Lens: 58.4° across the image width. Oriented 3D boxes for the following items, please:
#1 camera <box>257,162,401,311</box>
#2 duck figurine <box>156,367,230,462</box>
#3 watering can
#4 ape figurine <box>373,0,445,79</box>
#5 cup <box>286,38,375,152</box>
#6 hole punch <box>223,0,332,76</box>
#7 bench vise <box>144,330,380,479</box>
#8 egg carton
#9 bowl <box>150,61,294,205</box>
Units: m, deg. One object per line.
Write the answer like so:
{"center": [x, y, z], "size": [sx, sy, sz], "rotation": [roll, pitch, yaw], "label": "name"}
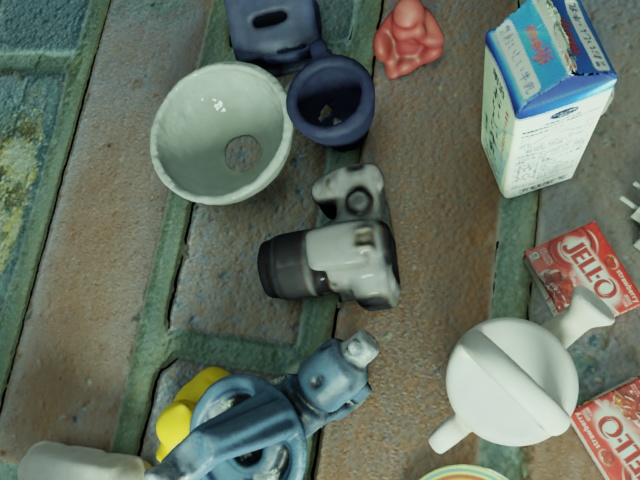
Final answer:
{"center": [0.005, 0.002, 0.577], "size": [0.136, 0.101, 0.143], "rotation": [-10, 74, 11], "label": "camera"}
{"center": [-0.127, 0.177, 0.572], "size": [0.077, 0.086, 0.105], "rotation": [22, 82, 18], "label": "duck figurine"}
{"center": [0.156, 0.107, 0.462], "size": [0.100, 0.194, 0.173], "rotation": [25, 83, 19], "label": "watering can"}
{"center": [0.096, -0.227, 0.618], "size": [0.077, 0.092, 0.076], "rotation": [19, 81, 18], "label": "ape figurine"}
{"center": [0.016, -0.146, 0.616], "size": [0.091, 0.095, 0.117], "rotation": [-16, 72, 10], "label": "cup"}
{"center": [-0.050, -0.252, 0.662], "size": [0.108, 0.091, 0.101], "rotation": [-10, 74, 11], "label": "hole punch"}
{"center": [-0.050, 0.144, 0.490], "size": [0.121, 0.220, 0.207], "rotation": [31, 85, 19], "label": "bench vise"}
{"center": [-0.244, 0.267, 0.586], "size": [0.150, 0.069, 0.107], "rotation": [2, 76, 15], "label": "egg carton"}
{"center": [-0.100, -0.110, 0.646], "size": [0.167, 0.075, 0.167], "rotation": [-3, 75, 13], "label": "bowl"}
